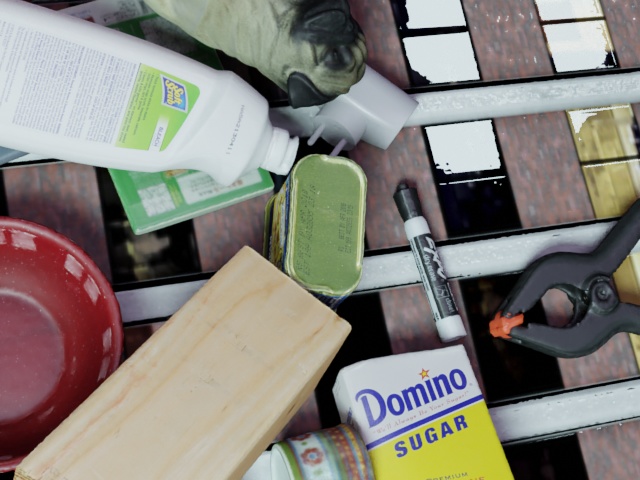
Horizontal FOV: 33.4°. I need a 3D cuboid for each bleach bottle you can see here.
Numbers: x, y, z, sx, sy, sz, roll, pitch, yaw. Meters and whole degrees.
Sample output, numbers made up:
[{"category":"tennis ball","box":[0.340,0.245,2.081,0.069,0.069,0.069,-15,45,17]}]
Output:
[{"category":"bleach bottle","box":[-0.138,-0.087,0.716,0.250,0.068,0.102,17,100,-14]}]

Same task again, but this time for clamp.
[{"category":"clamp","box":[0.205,0.031,0.795,0.171,0.039,0.120,-7,73,-15]}]

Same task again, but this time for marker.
[{"category":"marker","box":[0.079,0.015,0.781,0.020,0.020,0.121,-13,76,-17]}]

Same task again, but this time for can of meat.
[{"category":"can of meat","box":[-0.005,0.001,0.730,0.057,0.084,0.102,7,71,-12]}]

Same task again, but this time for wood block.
[{"category":"wood block","box":[-0.081,0.110,0.636,0.090,0.091,0.205,37,48,8]}]

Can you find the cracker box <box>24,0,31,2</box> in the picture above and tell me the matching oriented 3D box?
[{"category":"cracker box","box":[-0.176,-0.265,0.733,0.072,0.164,0.213,39,68,3]}]

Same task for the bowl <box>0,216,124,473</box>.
[{"category":"bowl","box":[-0.207,0.069,0.675,0.162,0.055,0.162,4,71,-12]}]

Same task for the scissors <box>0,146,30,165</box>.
[{"category":"scissors","box":[-0.227,-0.038,0.726,0.096,0.016,0.202,3,72,-12]}]

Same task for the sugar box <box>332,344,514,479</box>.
[{"category":"sugar box","box":[0.076,0.158,0.695,0.093,0.048,0.176,-8,59,-16]}]
